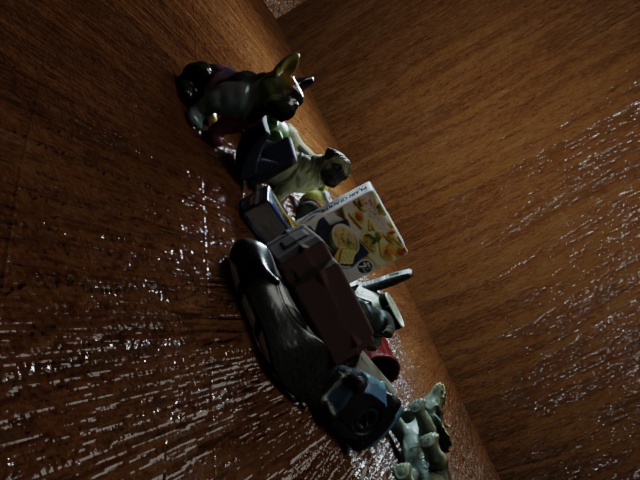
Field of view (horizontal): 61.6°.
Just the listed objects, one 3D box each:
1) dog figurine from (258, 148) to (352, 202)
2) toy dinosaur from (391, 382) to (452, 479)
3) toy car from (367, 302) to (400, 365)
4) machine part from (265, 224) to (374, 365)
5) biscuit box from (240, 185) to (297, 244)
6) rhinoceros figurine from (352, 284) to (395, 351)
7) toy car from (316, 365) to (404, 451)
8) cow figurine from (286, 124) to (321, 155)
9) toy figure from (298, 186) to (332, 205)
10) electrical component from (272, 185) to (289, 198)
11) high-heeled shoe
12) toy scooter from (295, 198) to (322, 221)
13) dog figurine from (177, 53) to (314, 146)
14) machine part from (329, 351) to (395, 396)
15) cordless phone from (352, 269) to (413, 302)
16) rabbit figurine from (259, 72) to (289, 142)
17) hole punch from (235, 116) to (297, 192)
[{"bbox_3d":[-0.047,-0.167,1.143,0.172,0.191,0.121,54,14,-31],"label":"dog figurine"},{"bbox_3d":[0.214,0.452,1.098,0.192,0.131,0.405,58,18,-21],"label":"toy dinosaur"},{"bbox_3d":[0.123,0.238,1.279,0.202,0.053,0.089,65,-19,15],"label":"toy car"},{"bbox_3d":[-0.006,0.086,0.869,0.201,0.087,0.201,61,-8,-20],"label":"machine part"},{"bbox_3d":[-0.068,-0.001,0.992,0.202,0.059,0.063,56,13,-31],"label":"biscuit box"},{"bbox_3d":[0.066,0.134,1.050,0.190,0.073,0.112,32,38,-12],"label":"rhinoceros figurine"},{"bbox_3d":[0.048,0.253,0.858,0.161,0.109,0.103,42,-3,-31],"label":"toy car"},{"bbox_3d":[-0.054,-0.216,1.394,0.194,0.127,0.085,53,18,-33],"label":"cow figurine"},{"bbox_3d":[-0.011,-0.098,1.434,0.180,0.089,0.082,-101,166,-80],"label":"toy figure"},{"bbox_3d":[-0.101,-0.154,1.259,0.102,0.045,0.078,55,42,-25],"label":"electrical component"},{"bbox_3d":[-0.068,0.117,0.772,0.145,0.086,0.248,24,-47,57],"label":"high-heeled shoe"},{"bbox_3d":[-0.003,-0.004,1.221,0.135,0.075,0.183,-8,86,-75],"label":"toy scooter"},{"bbox_3d":[-0.127,-0.271,0.953,0.192,0.219,0.108,69,9,27],"label":"dog figurine"},{"bbox_3d":[0.074,0.256,0.991,0.243,0.079,0.079,52,15,-42],"label":"machine part"},{"bbox_3d":[0.158,0.129,1.397,0.146,0.184,0.088,-50,117,-78],"label":"cordless phone"},{"bbox_3d":[-0.119,-0.272,1.235,0.170,0.121,0.159,44,28,-49],"label":"rabbit figurine"},{"bbox_3d":[-0.117,-0.170,1.019,0.092,0.116,0.142,49,14,-38],"label":"hole punch"}]
